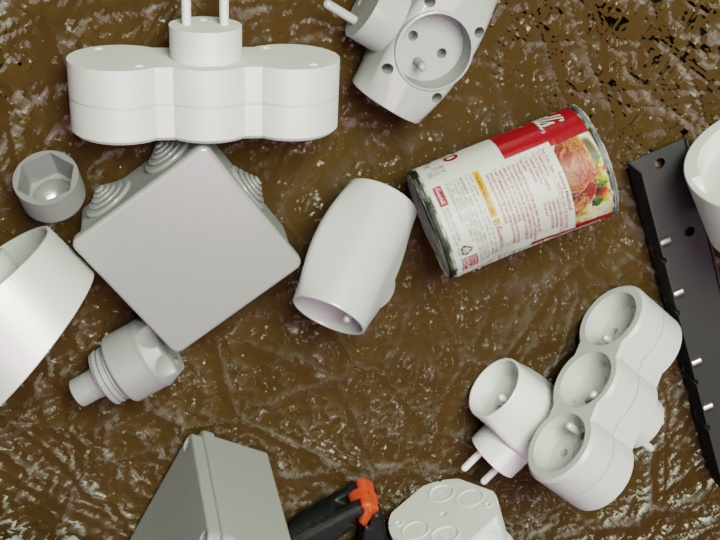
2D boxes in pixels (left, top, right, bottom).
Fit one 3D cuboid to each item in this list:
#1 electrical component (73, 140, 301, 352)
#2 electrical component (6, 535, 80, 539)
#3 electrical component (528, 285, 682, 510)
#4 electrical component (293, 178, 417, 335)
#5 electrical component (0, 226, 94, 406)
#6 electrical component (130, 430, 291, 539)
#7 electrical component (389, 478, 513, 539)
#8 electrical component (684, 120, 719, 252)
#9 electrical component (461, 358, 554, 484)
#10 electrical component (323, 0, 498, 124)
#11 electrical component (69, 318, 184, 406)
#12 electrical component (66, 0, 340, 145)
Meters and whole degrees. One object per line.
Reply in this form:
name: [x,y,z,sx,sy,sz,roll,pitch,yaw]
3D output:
electrical component: [-0.095,-0.019,0.591,0.100,0.048,0.099,-35,118,6]
electrical component: [-0.211,0.189,0.658,0.076,0.083,0.047,41,104,13]
electrical component: [0.164,0.086,0.671,0.074,0.052,0.138,37,68,-25]
electrical component: [0.000,0.000,0.615,0.043,0.077,0.079,19,159,16]
electrical component: [-0.185,0.025,0.566,0.099,0.099,0.064,-33,112,4]
electrical component: [-0.094,0.174,0.652,0.056,0.108,0.108,22,109,-24]
electrical component: [0.060,0.180,0.707,0.080,0.080,0.051,-18,113,-4]
electrical component: [0.249,-0.045,0.625,0.108,0.108,0.060,-26,124,1]
electrical component: [0.100,0.108,0.700,0.077,0.043,0.079,37,103,-25]
electrical component: [0.019,-0.129,0.564,0.079,0.044,0.077,26,108,-23]
electrical component: [-0.137,0.057,0.622,0.062,0.043,0.043,-29,118,4]
electrical component: [-0.079,-0.107,0.549,0.138,0.052,0.073,-3,116,-11]
